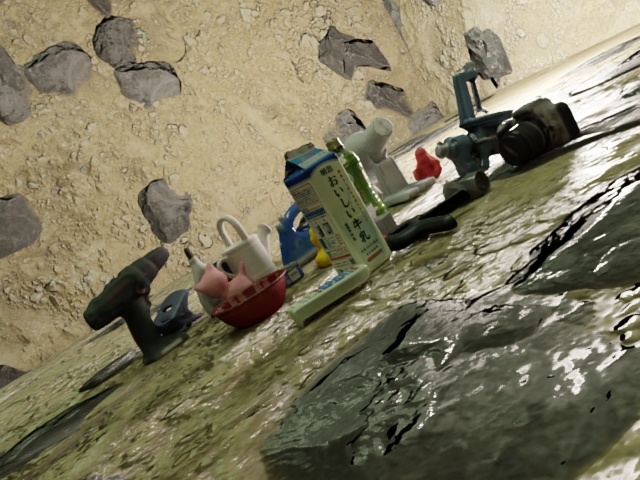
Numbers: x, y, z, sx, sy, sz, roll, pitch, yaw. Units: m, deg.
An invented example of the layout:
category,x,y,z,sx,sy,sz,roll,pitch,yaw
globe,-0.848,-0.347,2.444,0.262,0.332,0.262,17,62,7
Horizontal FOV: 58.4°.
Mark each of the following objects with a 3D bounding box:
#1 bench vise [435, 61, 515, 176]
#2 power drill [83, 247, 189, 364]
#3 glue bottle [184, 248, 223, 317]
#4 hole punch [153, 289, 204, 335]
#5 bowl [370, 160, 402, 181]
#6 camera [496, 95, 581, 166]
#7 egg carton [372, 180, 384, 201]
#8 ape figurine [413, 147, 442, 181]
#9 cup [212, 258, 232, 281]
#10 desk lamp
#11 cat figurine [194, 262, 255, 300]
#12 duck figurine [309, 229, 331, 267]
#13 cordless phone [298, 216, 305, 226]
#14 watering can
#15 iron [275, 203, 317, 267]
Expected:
category,x,y,z,sx,sy,sz,roll,pitch,yaw
bench vise,0.327,-0.259,1.216,0.208,0.220,0.121,-35,9,-33
power drill,-0.384,0.153,1.260,0.230,0.208,0.075,-35,10,-33
glue bottle,-0.273,0.093,1.362,0.078,0.173,0.037,-34,9,-28
hole punch,-0.360,0.183,1.411,0.108,0.091,0.101,-24,10,38
bowl,0.181,-0.167,1.709,0.167,0.075,0.167,-29,8,5
camera,0.381,-0.199,1.073,0.137,0.101,0.143,-34,9,-27
egg carton,0.139,-0.115,1.555,0.107,0.069,0.150,-34,9,-28
ape figurine,0.275,-0.199,1.499,0.077,0.092,0.076,-24,10,39
cup,-0.245,0.097,1.522,0.091,0.095,0.118,-29,8,7
desk lamp,0.165,-0.200,1.461,0.118,0.213,0.202,-34,9,-24
cat figurine,-0.217,0.100,1.318,0.128,0.118,0.067,-30,8,-1
duck figurine,0.011,0.004,1.200,0.077,0.086,0.104,-32,8,-13
cordless phone,-0.029,-0.100,1.649,0.094,0.185,0.148,-22,12,46
watering can,-0.190,0.021,1.433,0.100,0.194,0.173,-25,9,32
iron,-0.039,-0.032,1.409,0.118,0.141,0.259,-23,11,42
